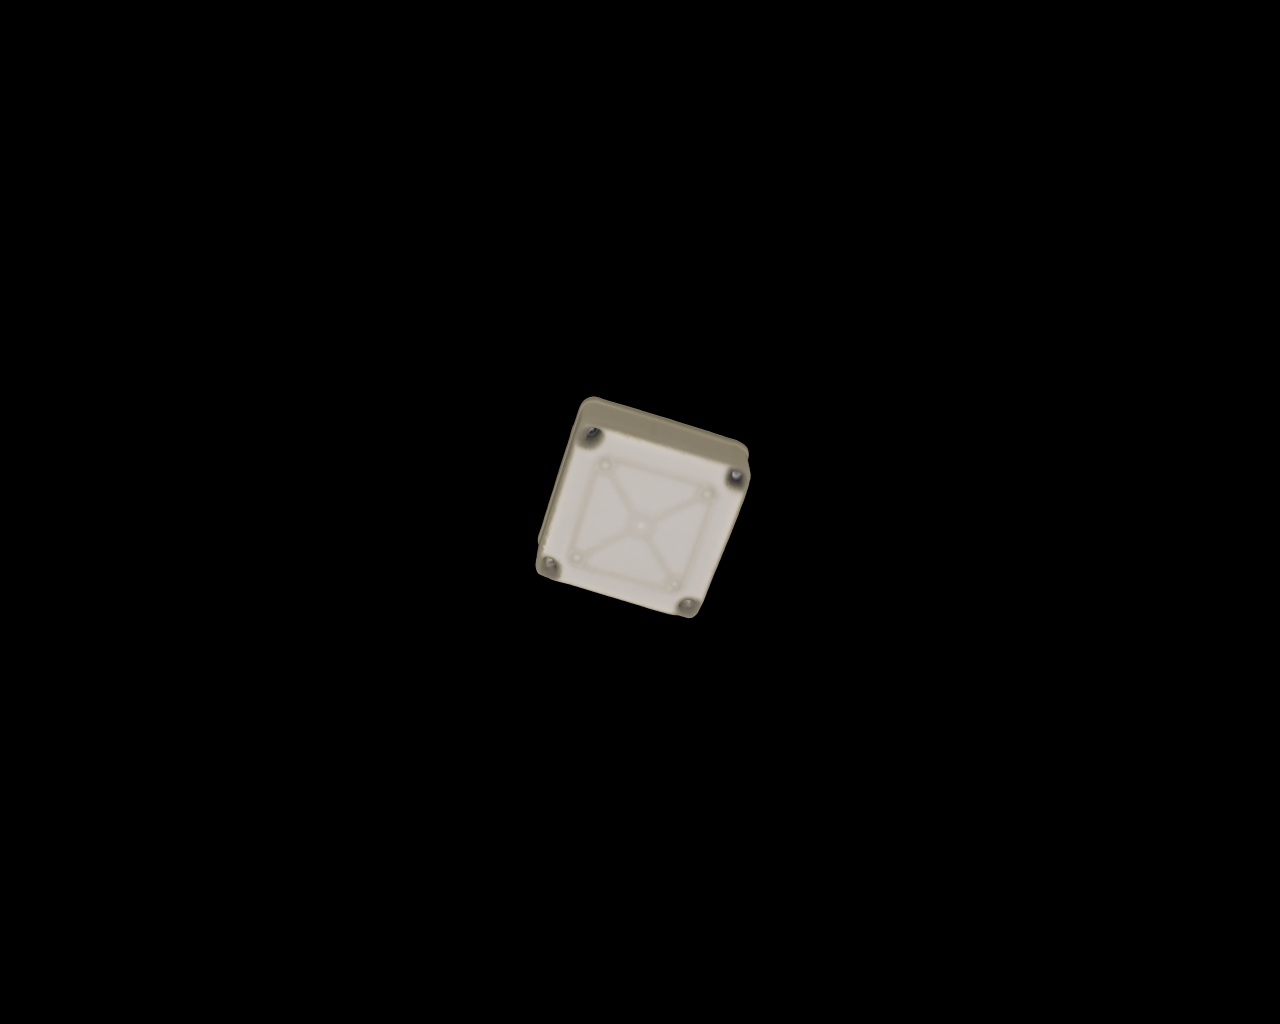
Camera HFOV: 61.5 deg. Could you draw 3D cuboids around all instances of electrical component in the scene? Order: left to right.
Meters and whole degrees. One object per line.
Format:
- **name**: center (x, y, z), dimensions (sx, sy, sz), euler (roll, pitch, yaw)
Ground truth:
- **electrical component**: center (0.001, -0.003, 0.650), dimensions (0.109, 0.108, 0.056), euler (17, 22, -7)
